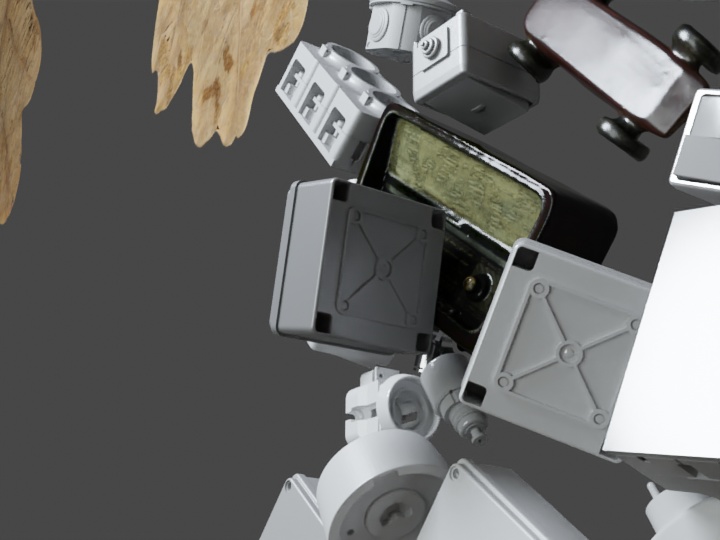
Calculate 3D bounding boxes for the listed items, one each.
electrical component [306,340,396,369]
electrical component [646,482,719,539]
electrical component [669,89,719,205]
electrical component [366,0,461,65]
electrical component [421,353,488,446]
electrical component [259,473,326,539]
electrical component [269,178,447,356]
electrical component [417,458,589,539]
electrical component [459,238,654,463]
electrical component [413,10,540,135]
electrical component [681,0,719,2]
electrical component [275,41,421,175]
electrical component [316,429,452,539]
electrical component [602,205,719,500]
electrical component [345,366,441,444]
[{"bbox_3d":[-0.014,0.038,0.896,0.061,0.096,0.061,-61,36,19],"label":"electrical component"},{"bbox_3d":[0.188,0.147,0.608,0.077,0.043,0.079,-52,39,30],"label":"electrical component"},{"bbox_3d":[0.233,-0.066,0.612,0.096,0.061,0.061,19,93,56],"label":"electrical component"},{"bbox_3d":[0.045,-0.207,0.925,0.080,0.080,0.051,14,95,56],"label":"electrical component"},{"bbox_3d":[0.074,0.097,0.796,0.040,0.040,0.078,-55,39,27],"label":"electrical component"},{"bbox_3d":[-0.035,0.242,0.882,0.109,0.056,0.108,42,112,53],"label":"electrical component"},{"bbox_3d":[0.000,0.000,0.753,0.056,0.109,0.108,-2,77,51],"label":"electrical component"},{"bbox_3d":[0.089,0.200,0.718,0.109,0.056,0.108,40,110,54],"label":"electrical component"},{"bbox_3d":[0.130,0.048,0.670,0.056,0.109,0.108,-20,-50,-79],"label":"electrical component"},{"bbox_3d":[0.084,-0.150,0.828,0.062,0.096,0.061,-25,58,49],"label":"electrical component"},{"bbox_3d":[0.212,-0.208,0.683,0.080,0.080,0.051,2,74,56],"label":"electrical component"},{"bbox_3d":[-0.002,-0.142,0.956,0.061,0.089,0.150,-60,36,21],"label":"electrical component"},{"bbox_3d":[0.020,0.167,0.792,0.108,0.108,0.060,-62,30,19],"label":"electrical component"},{"bbox_3d":[0.203,0.042,0.574,0.089,0.062,0.150,-9,53,55],"label":"electrical component"},{"bbox_3d":[0.026,0.113,0.844,0.057,0.058,0.078,-28,55,51],"label":"electrical component"}]
